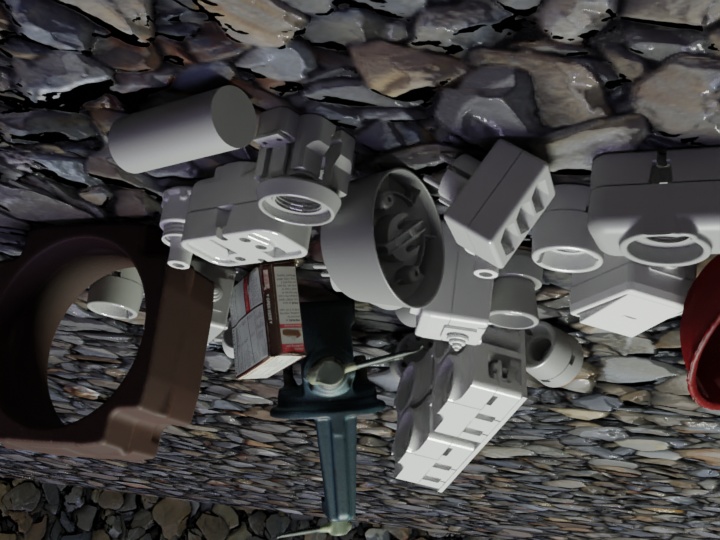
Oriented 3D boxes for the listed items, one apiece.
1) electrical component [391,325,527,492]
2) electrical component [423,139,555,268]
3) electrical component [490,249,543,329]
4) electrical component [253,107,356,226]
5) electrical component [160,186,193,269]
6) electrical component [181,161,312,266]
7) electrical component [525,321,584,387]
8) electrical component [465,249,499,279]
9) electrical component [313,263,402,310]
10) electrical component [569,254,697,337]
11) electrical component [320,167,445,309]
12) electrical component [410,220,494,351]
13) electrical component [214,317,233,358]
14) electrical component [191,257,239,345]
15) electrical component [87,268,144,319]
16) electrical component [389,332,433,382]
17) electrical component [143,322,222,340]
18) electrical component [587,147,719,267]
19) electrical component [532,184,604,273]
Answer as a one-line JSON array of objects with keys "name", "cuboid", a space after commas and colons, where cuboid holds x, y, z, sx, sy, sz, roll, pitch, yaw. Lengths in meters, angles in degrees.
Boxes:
[{"name": "electrical component", "cuboid": [0.088, 0.117, 1.023, 0.060, 0.105, 0.186, 16, 139, -13]}, {"name": "electrical component", "cuboid": [0.078, -0.052, 0.713, 0.077, 0.065, 0.047, 32, 171, 25]}, {"name": "electrical component", "cuboid": [0.127, 0.016, 0.883, 0.045, 0.055, 0.045, 8, 160, 3]}, {"name": "electrical component", "cuboid": [-0.039, -0.065, 0.723, 0.058, 0.057, 0.078, -8, 155, 39]}, {"name": "electrical component", "cuboid": [-0.137, -0.032, 0.849, 0.048, 0.062, 0.048, 8, 160, 3]}, {"name": "electrical component", "cuboid": [-0.082, -0.042, 0.802, 0.095, 0.059, 0.054, -6, 156, 36]}, {"name": "electrical component", "cuboid": [0.181, 0.080, 1.044, 0.055, 0.055, 0.047, -10, 150, 42]}, {"name": "electrical component", "cuboid": [0.093, -0.025, 0.772, 0.048, 0.062, 0.048, 8, 160, 3]}, {"name": "electrical component", "cuboid": [0.000, 0.000, 0.908, 0.079, 0.044, 0.077, 1, 159, 21]}, {"name": "electrical component", "cuboid": [0.212, 0.010, 0.822, 0.062, 0.061, 0.096, 16, 159, -19]}, {"name": "electrical component", "cuboid": [0.021, -0.022, 0.761, 0.064, 0.099, 0.099, -3, 158, 45]}, {"name": "electrical component", "cuboid": [0.072, 0.016, 0.845, 0.061, 0.096, 0.061, 9, 160, 0]}, {"name": "electrical component", "cuboid": [-0.123, 0.077, 1.173, 0.079, 0.044, 0.077, -4, 156, 33]}, {"name": "electrical component", "cuboid": [-0.158, 0.028, 1.027, 0.061, 0.061, 0.096, 15, 159, -17]}, {"name": "electrical component", "cuboid": [-0.238, 0.018, 1.053, 0.055, 0.047, 0.055, 8, 160, 3]}, {"name": "electrical component", "cuboid": [0.060, 0.097, 1.140, 0.055, 0.055, 0.047, 11, 164, -7]}, {"name": "electrical component", "cuboid": [-0.182, 0.051, 1.129, 0.081, 0.042, 0.063, 9, 162, 0]}, {"name": "electrical component", "cuboid": [0.198, -0.039, 0.694, 0.095, 0.059, 0.054, -1, 158, 25]}, {"name": "electrical component", "cuboid": [0.149, -0.028, 0.764, 0.055, 0.047, 0.055, 8, 160, 3]}]
